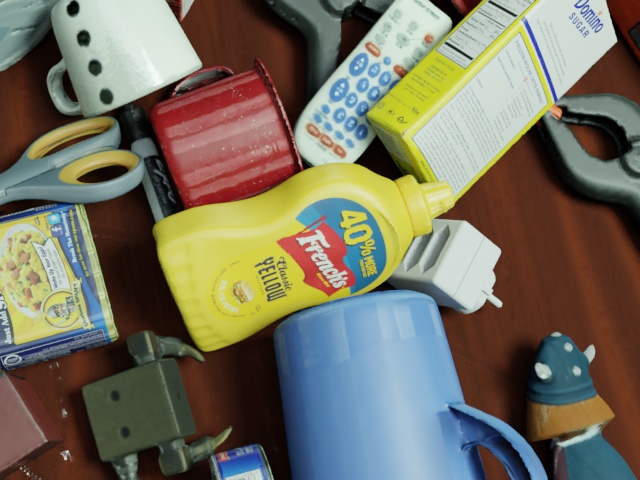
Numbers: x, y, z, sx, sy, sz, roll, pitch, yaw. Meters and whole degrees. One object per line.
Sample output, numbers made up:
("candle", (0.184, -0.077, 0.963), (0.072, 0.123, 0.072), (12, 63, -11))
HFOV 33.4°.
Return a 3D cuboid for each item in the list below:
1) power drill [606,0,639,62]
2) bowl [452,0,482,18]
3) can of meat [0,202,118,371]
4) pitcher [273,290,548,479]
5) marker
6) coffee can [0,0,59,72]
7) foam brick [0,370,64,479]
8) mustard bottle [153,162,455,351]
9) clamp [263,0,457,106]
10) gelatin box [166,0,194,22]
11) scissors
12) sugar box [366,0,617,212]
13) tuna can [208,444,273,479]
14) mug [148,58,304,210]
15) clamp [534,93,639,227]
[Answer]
("power drill", (0.310, -0.200, 0.796), (0.187, 0.057, 0.184), (-29, 83, -11))
("bowl", (0.138, -0.224, 0.762), (0.161, 0.055, 0.162), (-9, 111, -25))
("can of meat", (-0.184, 0.029, 0.693), (0.084, 0.057, 0.102), (-15, 80, -11))
("pitcher", (0.053, 0.156, 0.654), (0.149, 0.145, 0.243), (-9, 77, -10))
("marker", (-0.113, -0.038, 0.734), (0.020, 0.020, 0.121), (-19, 81, -10))
("coffee can", (-0.255, -0.186, 0.706), (0.102, 0.103, 0.140), (-35, 84, -12))
("foam brick", (-0.199, 0.118, 0.663), (0.053, 0.078, 0.051), (-33, 85, -11))
("mustard bottle", (-0.004, 0.001, 0.694), (0.191, 0.058, 0.096), (-20, 124, -3))
("clamp", (0.026, -0.171, 0.769), (0.164, 0.036, 0.210), (-24, 86, -12))
("gelatin box", (-0.130, -0.194, 0.737), (0.089, 0.073, 0.030), (26, 76, -1))
("scissors", (-0.195, -0.024, 0.675), (0.096, 0.016, 0.201), (24, 47, 32))
("sugar box", (0.120, -0.112, 0.725), (0.176, 0.093, 0.048), (-46, 51, -6))
("tuna can", (-0.044, 0.172, 0.664), (0.033, 0.086, 0.086), (-13, 80, -10))
("mug", (-0.067, -0.073, 0.717), (0.081, 0.093, 0.117), (-21, 56, -6))
("clamp", (0.226, -0.044, 0.764), (0.171, 0.039, 0.120), (22, 72, 5))
